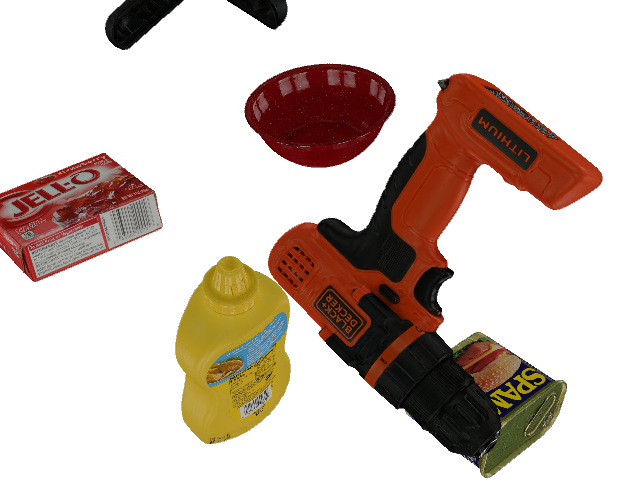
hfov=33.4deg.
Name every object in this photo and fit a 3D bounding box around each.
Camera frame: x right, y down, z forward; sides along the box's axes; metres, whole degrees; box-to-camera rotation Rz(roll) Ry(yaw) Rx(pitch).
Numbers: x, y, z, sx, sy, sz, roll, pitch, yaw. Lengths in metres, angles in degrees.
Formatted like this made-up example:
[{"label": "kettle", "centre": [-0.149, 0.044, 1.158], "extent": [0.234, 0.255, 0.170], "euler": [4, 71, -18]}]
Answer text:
[{"label": "can of meat", "centre": [0.130, 0.126, 0.846], "extent": [0.101, 0.057, 0.084], "euler": [-26, 46, -38]}, {"label": "clamp", "centre": [-0.076, -0.189, 0.753], "extent": [0.120, 0.039, 0.171], "euler": [3, 44, 5]}, {"label": "bowl", "centre": [0.001, -0.126, 1.149], "extent": [0.162, 0.055, 0.162], "euler": [-4, 39, 3]}, {"label": "mustard bottle", "centre": [-0.066, 0.077, 0.819], "extent": [0.096, 0.192, 0.058], "euler": [-34, 60, -25]}, {"label": "power drill", "centre": [0.078, 0.011, 0.636], "extent": [0.184, 0.188, 0.057], "euler": [44, 18, 17]}, {"label": "gelatin box", "centre": [-0.153, -0.016, 0.650], "extent": [0.089, 0.030, 0.073], "euler": [-25, 35, -25]}]
